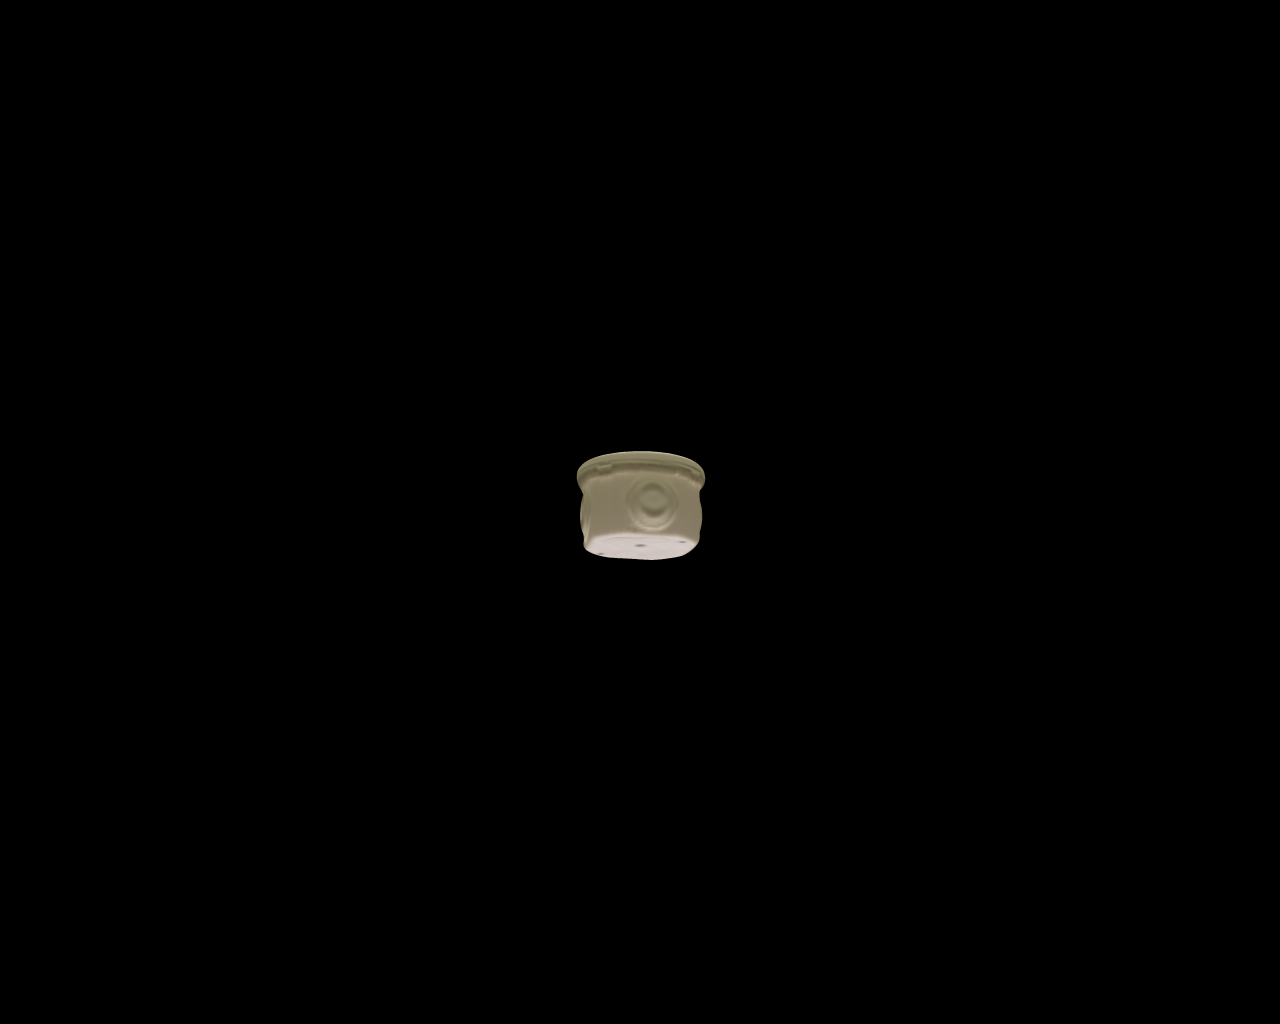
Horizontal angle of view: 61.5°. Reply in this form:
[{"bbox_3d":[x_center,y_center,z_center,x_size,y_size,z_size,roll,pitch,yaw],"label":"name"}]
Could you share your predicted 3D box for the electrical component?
[{"bbox_3d":[0.001,-0.003,0.650,0.080,0.051,0.080,0,-16,0],"label":"electrical component"}]
